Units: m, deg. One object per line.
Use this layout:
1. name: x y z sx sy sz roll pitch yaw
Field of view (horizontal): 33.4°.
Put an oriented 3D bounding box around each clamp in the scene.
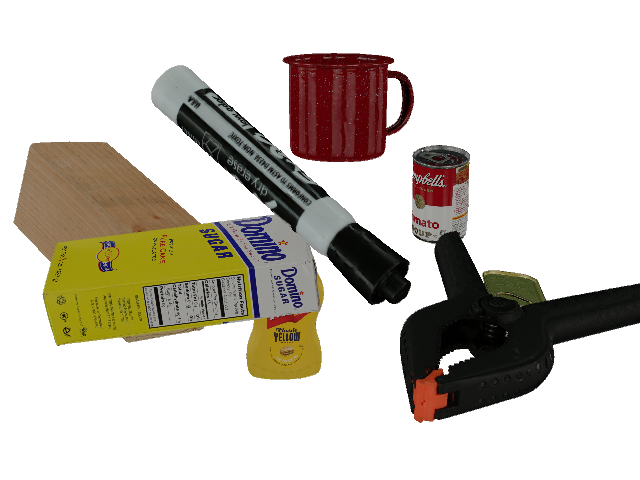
1. clamp: 0.105 0.051 0.685 0.165 0.036 0.209 19 31 34

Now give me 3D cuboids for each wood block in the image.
1. wood block: -0.188 -0.006 0.984 0.090 0.091 0.206 -6 34 -45

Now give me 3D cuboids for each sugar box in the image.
1. sugar box: -0.093 0.023 0.727 0.176 0.048 0.093 -10 23 -4

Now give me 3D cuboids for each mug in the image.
1. mug: 0.026 -0.114 0.902 0.117 0.081 0.093 -7 17 -25

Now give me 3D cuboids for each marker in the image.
1. marker: -0.014 -0.020 0.368 0.121 0.020 0.020 42 20 24

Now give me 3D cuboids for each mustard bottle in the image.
1. mustard bottle: -0.044 0.081 1.359 0.096 0.192 0.058 0 20 -8

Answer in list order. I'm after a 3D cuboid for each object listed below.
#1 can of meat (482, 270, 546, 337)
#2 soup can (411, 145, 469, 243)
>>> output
1. can of meat: 0.187 0.086 1.067 0.057 0.084 0.102 7 17 1
2. soup can: 0.144 -0.055 1.285 0.068 0.102 0.068 -1 27 0
